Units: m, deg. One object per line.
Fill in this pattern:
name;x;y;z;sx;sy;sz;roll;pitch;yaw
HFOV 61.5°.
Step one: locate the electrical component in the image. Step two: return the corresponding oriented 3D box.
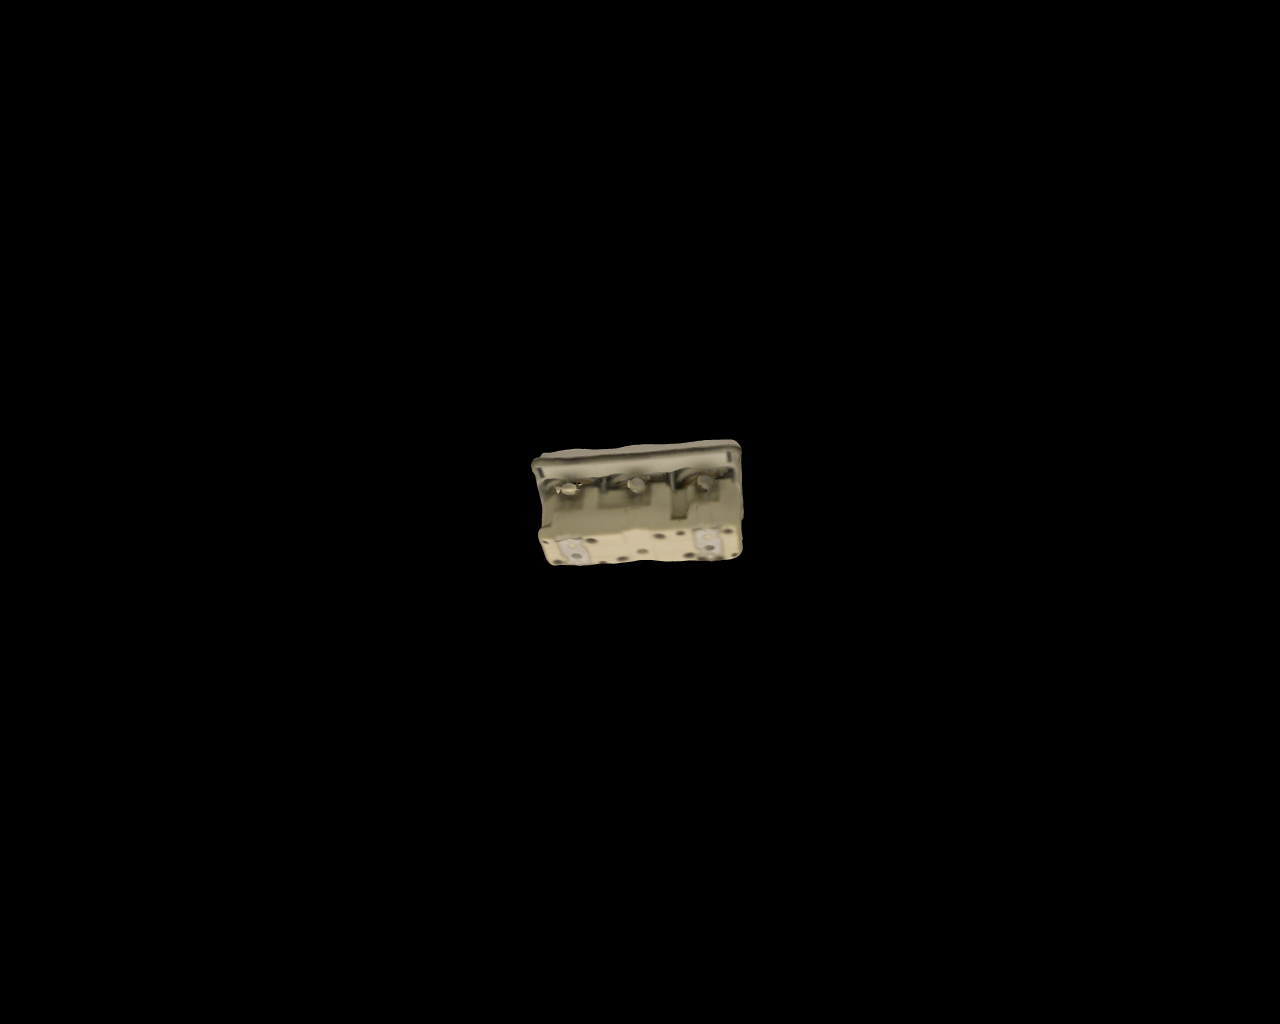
electrical component;0.001;-0.003;0.650;0.121;0.063;0.078;-3;-32;5
